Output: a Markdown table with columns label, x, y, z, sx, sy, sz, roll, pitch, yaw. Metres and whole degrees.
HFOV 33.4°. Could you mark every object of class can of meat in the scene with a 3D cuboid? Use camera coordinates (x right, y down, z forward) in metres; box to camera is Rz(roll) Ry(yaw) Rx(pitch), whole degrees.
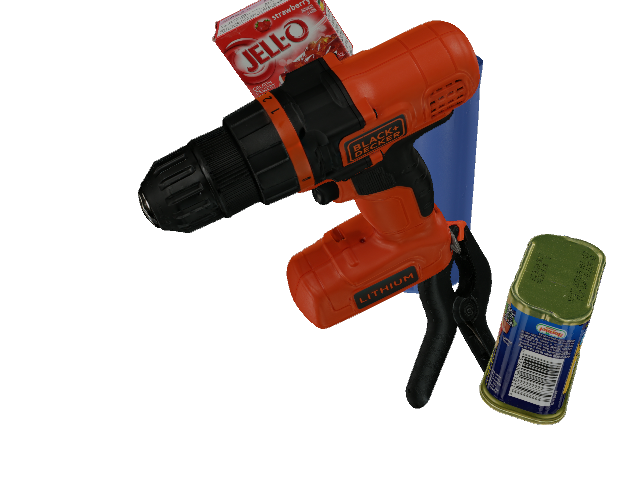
| label | x | y | z | sx | sy | sz | roll | pitch | yaw |
| --- | --- | --- | --- | --- | --- | --- | --- | --- | --- |
| can of meat | 0.146 | 0.054 | 0.698 | 0.057 | 0.084 | 0.102 | 17 | 34 | 13 |

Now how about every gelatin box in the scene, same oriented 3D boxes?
| label | x | y | z | sx | sy | sz | roll | pitch | yaw |
| --- | --- | --- | --- | --- | --- | --- | --- | --- | --- |
| gelatin box | -0.029 | -0.156 | 0.843 | 0.089 | 0.030 | 0.073 | -22 | -53 | 19 |

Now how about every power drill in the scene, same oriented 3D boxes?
| label | x | y | z | sx | sy | sz | roll | pitch | yaw |
| --- | --- | --- | --- | --- | --- | --- | --- | --- | --- |
| power drill | 0.004 | -0.021 | 0.592 | 0.184 | 0.057 | 0.187 | -25 | -29 | -5 |

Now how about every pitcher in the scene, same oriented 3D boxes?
| label | x | y | z | sx | sy | sz | roll | pitch | yaw |
| --- | --- | --- | --- | --- | --- | --- | --- | --- | --- |
| pitcher | 0.106 | -0.077 | 1.118 | 0.149 | 0.243 | 0.145 | -8 | 23 | -14 |

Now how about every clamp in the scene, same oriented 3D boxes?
| label | x | y | z | sx | sy | sz | roll | pitch | yaw |
| --- | --- | --- | --- | --- | --- | --- | --- | --- | --- |
| clamp | 0.117 | 0.070 | 0.970 | 0.120 | 0.171 | 0.039 | -15 | 5 | -40 |
